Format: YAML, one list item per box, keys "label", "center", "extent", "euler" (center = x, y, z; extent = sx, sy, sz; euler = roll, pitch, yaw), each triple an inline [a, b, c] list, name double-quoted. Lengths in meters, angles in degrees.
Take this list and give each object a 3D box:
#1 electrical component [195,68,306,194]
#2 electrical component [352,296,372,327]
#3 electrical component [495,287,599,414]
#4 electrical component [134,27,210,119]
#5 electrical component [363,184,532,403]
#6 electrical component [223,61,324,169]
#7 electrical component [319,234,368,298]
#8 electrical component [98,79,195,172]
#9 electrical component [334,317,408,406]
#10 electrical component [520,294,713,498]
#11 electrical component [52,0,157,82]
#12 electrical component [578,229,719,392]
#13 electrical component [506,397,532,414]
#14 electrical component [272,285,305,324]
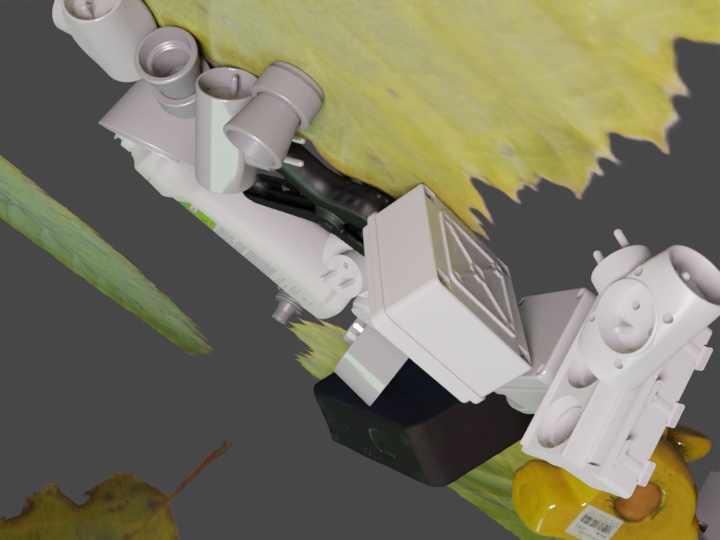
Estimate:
- label: "electrical component"
  center: [-0.075, -0.091, 0.740]
  extent: [0.079, 0.043, 0.077]
  euler: [16, 131, 10]
- label: "electrical component"
  center: [0.024, 0.022, 0.942]
  extent: [0.045, 0.055, 0.045]
  euler: [31, 167, 8]
- label: "electrical component"
  center: [0.142, 0.059, 0.753]
  extent: [0.057, 0.078, 0.113]
  euler: [33, 167, -11]
- label: "electrical component"
  center: [-0.127, -0.136, 0.749]
  extent: [0.045, 0.045, 0.055]
  euler: [29, 167, 18]
- label: "electrical component"
  center: [0.058, 0.016, 0.725]
  extent: [0.109, 0.056, 0.108]
  euler: [41, -153, -31]
- label: "electrical component"
  center: [-0.055, -0.099, 0.689]
  extent: [0.045, 0.055, 0.045]
  euler: [31, 167, 8]
- label: "electrical component"
  center: [0.000, 0.000, 0.885]
  extent: [0.077, 0.079, 0.044]
  euler: [25, 122, 32]
- label: "electrical component"
  center: [-0.150, -0.109, 0.855]
  extent: [0.099, 0.064, 0.099]
  euler: [31, 167, 8]
- label: "electrical component"
  center: [0.019, 0.067, 1.014]
  extent: [0.060, 0.108, 0.108]
  euler: [38, 167, 4]
- label: "electrical component"
  center: [0.160, 0.071, 0.657]
  extent: [0.063, 0.121, 0.079]
  euler: [35, 167, -22]
- label: "electrical component"
  center: [-0.185, -0.175, 0.745]
  extent: [0.079, 0.043, 0.077]
  euler: [29, 166, 18]
- label: "electrical component"
  center: [0.153, 0.013, 0.595]
  extent: [0.044, 0.077, 0.079]
  euler: [6, -133, -35]
- label: "electrical component"
  center: [0.143, 0.094, 0.947]
  extent: [0.066, 0.048, 0.055]
  euler: [17, 152, 52]
- label: "electrical component"
  center: [-0.072, 0.029, 1.177]
  extent: [0.048, 0.062, 0.048]
  euler: [31, 167, 8]
